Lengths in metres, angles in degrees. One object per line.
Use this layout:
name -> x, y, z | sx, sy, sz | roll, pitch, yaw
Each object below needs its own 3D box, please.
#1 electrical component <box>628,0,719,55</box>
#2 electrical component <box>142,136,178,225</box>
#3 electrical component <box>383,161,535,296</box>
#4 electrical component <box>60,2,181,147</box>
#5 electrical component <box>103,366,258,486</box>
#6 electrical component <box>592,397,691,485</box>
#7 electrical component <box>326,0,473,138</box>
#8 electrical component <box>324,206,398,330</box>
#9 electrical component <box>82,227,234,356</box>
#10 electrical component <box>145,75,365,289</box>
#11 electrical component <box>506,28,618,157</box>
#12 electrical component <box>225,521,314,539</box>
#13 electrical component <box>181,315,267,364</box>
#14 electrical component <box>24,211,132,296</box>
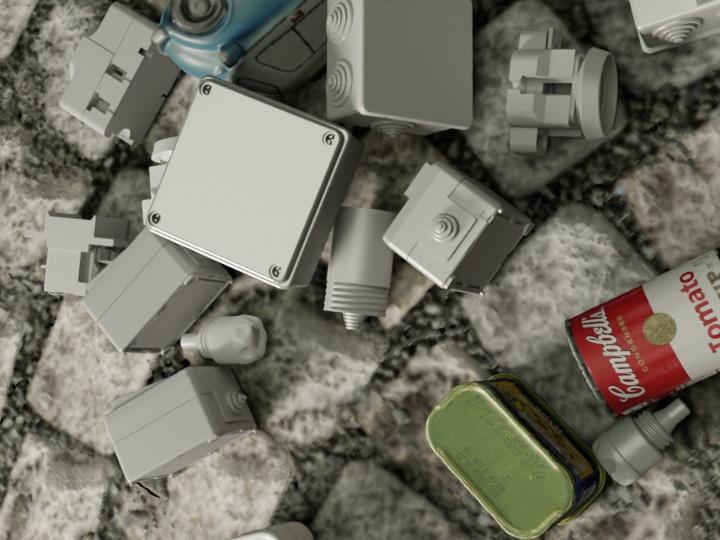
electrical component -> 0.205, -0.191, 0.658 | 0.100, 0.048, 0.099 | -15, 80, 21
electrical component -> -0.120, -0.065, 0.776 | 0.078, 0.058, 0.057 | -6, 86, 21
electrical component -> 0.058, -0.027, 0.679 | 0.061, 0.096, 0.061 | 39, 101, 21
electrical component -> -0.179, -0.148, 0.809 | 0.056, 0.050, 0.089 | 33, 98, 20
electrical component -> -0.123, 0.102, 0.760 | 0.096, 0.062, 0.061 | -30, 75, 17
electrical component -> 0.174, 0.101, 0.655 | 0.061, 0.035, 0.035 | -42, 72, 12
electrical component -> 0.025, -0.136, 0.702 | 0.048, 0.100, 0.099 | -6, 82, 56
electrical component -> 0.000, 0.000, 0.729 | 0.043, 0.043, 0.081 | 6, 88, 22
electrical component -> -0.144, 0.008, 0.776 | 0.096, 0.062, 0.061 | -47, 71, 12
electrical component -> -0.068, -0.056, 0.703 | 0.109, 0.056, 0.108 | 23, 94, 13
electrical component -> 0.129, -0.111, 0.679 | 0.057, 0.058, 0.078 | 5, 88, 25
electrical component -> -0.054, 0.221, 0.724 | 0.054, 0.059, 0.095 | -18, 79, 20
electrical component -> -0.100, 0.050, 0.770 | 0.061, 0.035, 0.035 | -4, 84, 24
electrical component -> -0.210, -0.010, 0.816 | 0.081, 0.042, 0.063 | 6, 92, 23
